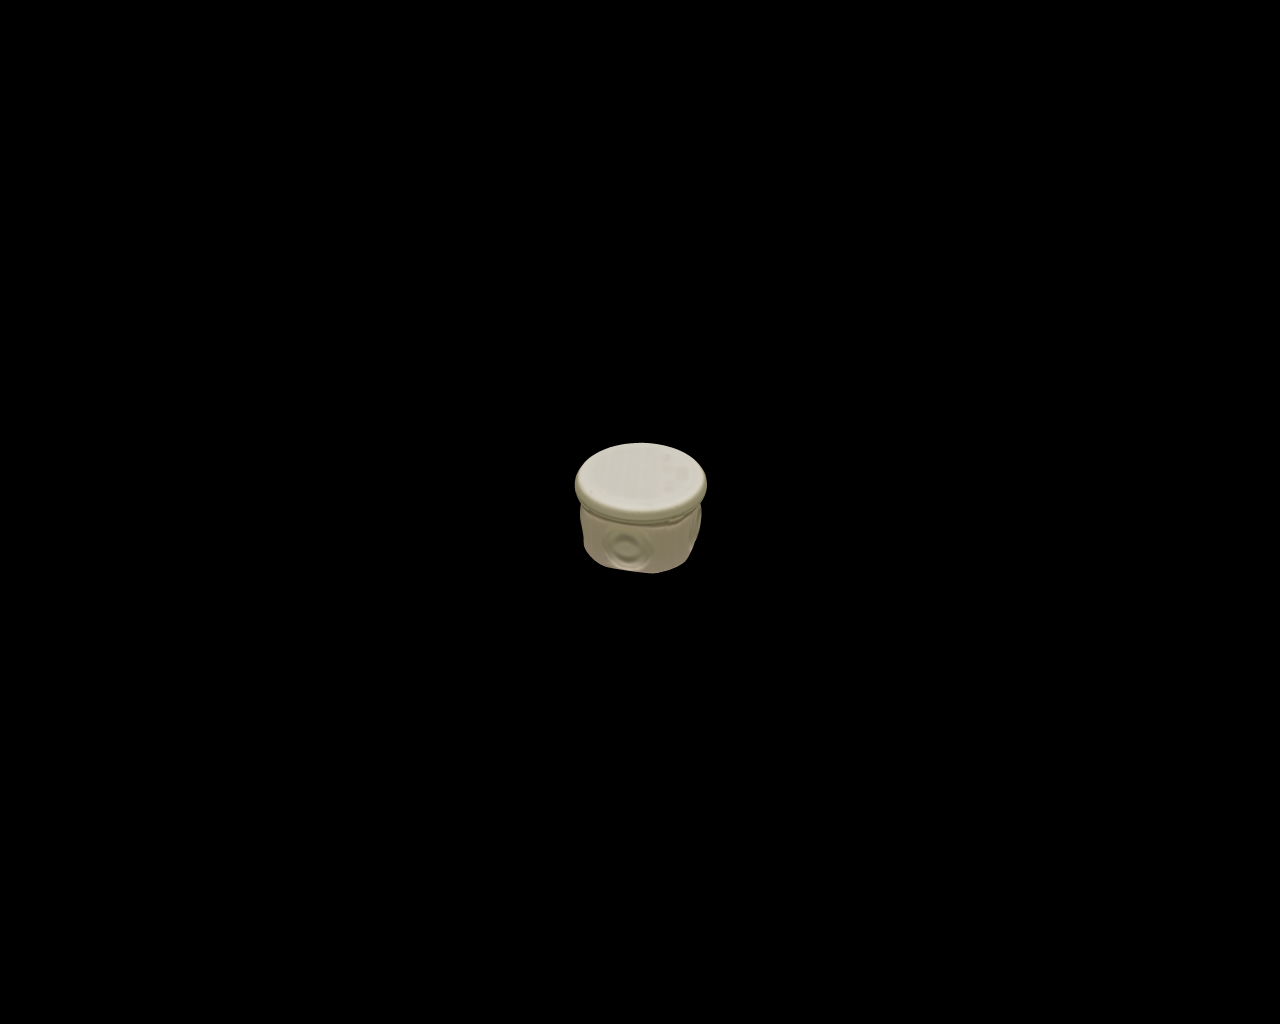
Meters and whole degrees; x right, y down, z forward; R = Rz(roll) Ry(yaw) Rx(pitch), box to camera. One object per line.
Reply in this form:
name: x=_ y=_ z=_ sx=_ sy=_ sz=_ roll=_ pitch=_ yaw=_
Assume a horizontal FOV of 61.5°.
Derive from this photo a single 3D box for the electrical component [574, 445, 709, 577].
electrical component: x=0.001 y=-0.003 z=0.650 sx=0.080 sy=0.050 sz=0.080 roll=0 pitch=35 yaw=0
